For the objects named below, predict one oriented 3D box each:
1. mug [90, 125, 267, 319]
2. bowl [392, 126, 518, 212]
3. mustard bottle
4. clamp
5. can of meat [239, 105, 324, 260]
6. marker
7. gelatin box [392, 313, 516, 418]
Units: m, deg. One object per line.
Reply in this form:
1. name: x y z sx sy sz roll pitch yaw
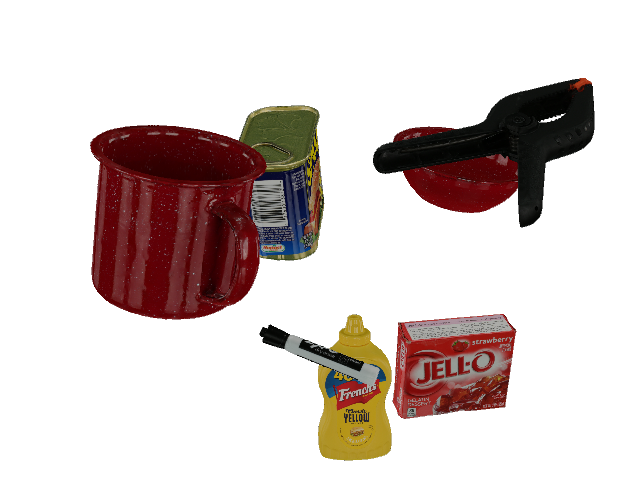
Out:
1. mug: -0.072 -0.005 0.571 0.093 0.081 0.117 -12 31 -43
2. bowl: 0.156 -0.075 1.207 0.162 0.055 0.162 8 26 -4
3. mustard bottle: 0.045 0.189 1.393 0.096 0.192 0.058 -1 15 -3
4. clamp: 0.172 -0.081 0.901 0.209 0.036 0.165 -28 39 -27
5. can of meat: -0.028 -0.044 0.821 0.057 0.084 0.102 -2 31 8
6. marker: -0.002 0.110 1.028 0.121 0.020 0.020 21 4 11
7. gelatin box: 0.103 0.098 0.830 0.089 0.073 0.030 -4 29 -12
